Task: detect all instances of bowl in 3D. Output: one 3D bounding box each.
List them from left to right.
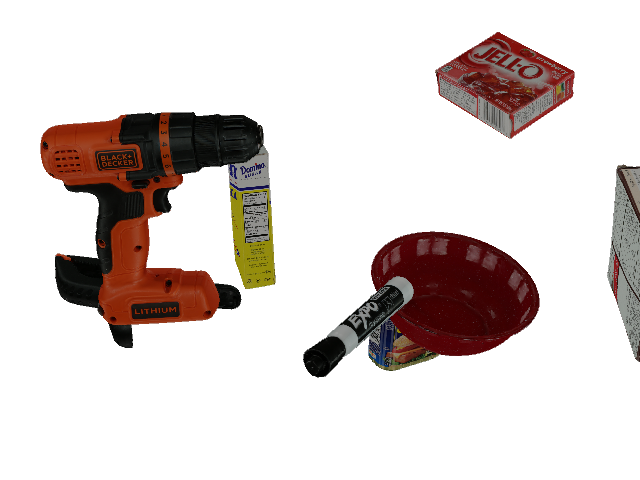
[{"bbox_3d":[0.124,0.060,1.021,0.162,0.055,0.162,7,36,-5],"label":"bowl"}]

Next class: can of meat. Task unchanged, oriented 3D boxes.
[{"bbox_3d":[0.110,0.109,1.342,0.101,0.084,0.058,-12,30,-28],"label":"can of meat"}]

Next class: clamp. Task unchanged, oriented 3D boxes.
[{"bbox_3d":[-0.211,0.055,1.106,0.210,0.036,0.164,15,20,28],"label":"clamp"}]

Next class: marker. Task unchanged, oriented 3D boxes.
[{"bbox_3d":[0.024,0.053,0.667,0.020,0.020,0.120,0,20,32],"label":"marker"}]

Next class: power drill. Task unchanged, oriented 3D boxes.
[{"bbox_3d":[-0.134,-0.021,0.917,0.184,0.188,0.057,-3,27,3],"label":"power drill"}]

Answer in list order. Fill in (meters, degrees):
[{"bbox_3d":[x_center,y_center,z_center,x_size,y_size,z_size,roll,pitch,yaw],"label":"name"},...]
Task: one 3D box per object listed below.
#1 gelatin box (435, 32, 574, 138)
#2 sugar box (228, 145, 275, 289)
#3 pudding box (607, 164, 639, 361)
[{"bbox_3d":[0.151,-0.130,0.877,0.073,0.030,0.089,-33,49,-20],"label":"gelatin box"},{"bbox_3d":[-0.088,-0.038,1.331,0.048,0.176,0.093,-9,24,-10],"label":"sugar box"},{"bbox_3d":[0.217,0.012,0.695,0.039,0.090,0.113,-1,28,4],"label":"pudding box"}]
